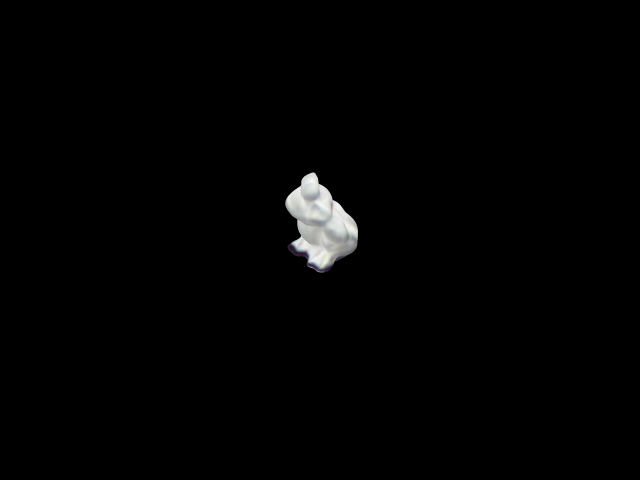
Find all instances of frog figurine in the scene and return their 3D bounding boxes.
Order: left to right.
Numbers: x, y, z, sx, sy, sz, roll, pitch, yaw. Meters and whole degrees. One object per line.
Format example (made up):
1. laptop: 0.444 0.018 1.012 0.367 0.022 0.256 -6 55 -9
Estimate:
1. frog figurine: 0.003 -0.043 0.850 0.123 0.156 0.140 -6 29 -11
